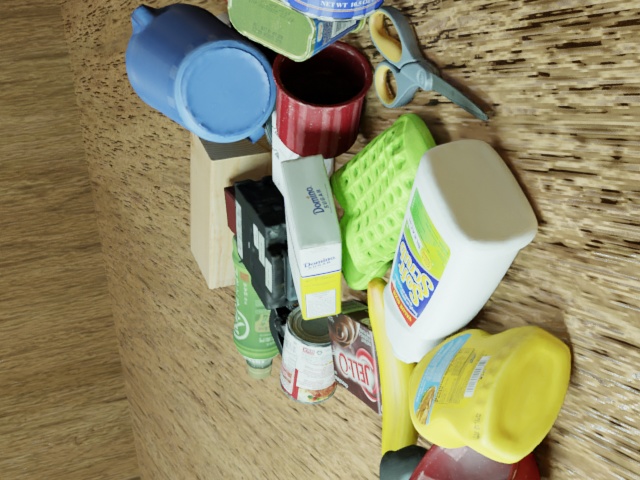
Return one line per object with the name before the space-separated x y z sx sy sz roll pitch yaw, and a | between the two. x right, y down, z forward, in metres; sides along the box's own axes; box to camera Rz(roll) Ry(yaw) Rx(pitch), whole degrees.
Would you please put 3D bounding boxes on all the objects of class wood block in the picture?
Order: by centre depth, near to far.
wood block | -0.113 -0.048 1.379 0.091 0.090 0.206 -121 28 -45

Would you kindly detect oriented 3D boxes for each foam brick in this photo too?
foam brick | -0.071 -0.040 1.282 0.053 0.078 0.051 -138 39 -63

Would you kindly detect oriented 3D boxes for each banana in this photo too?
banana | 0.071 0.130 1.002 0.069 0.037 0.198 -18 -76 -75

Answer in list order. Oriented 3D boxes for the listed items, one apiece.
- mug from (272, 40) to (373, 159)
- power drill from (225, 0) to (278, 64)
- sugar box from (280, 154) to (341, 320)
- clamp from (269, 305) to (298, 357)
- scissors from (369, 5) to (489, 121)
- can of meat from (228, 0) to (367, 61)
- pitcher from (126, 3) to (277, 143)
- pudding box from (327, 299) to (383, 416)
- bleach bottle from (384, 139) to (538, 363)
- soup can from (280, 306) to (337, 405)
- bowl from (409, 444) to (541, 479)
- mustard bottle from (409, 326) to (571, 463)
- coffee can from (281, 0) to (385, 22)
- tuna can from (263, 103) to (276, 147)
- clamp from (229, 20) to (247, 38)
mug | 0.002 -0.140 1.018 0.081 0.093 0.117 96 -175 -53
power drill | -0.048 -0.272 1.099 0.184 0.057 0.188 62 155 8
sugar box | -0.006 0.001 1.019 0.176 0.048 0.093 94 165 -65
clamp | -0.042 0.089 1.301 0.120 0.039 0.171 53 153 34
scissors | 0.084 -0.122 0.883 0.096 0.016 0.202 95 156 -43
can of meat | -0.021 -0.212 0.967 0.102 0.083 0.057 29 135 23
pitcher | -0.123 -0.176 1.176 0.243 0.149 0.145 -137 50 -64
pudding box | 0.047 0.116 1.087 0.114 0.039 0.090 -151 52 -66
bleach bottle | 0.098 0.034 0.864 0.251 0.068 0.102 102 150 -54
soup can | -0.009 0.128 1.211 0.102 0.068 0.068 98 154 -42
bowl | 0.121 0.209 0.829 0.162 0.055 0.162 -51 13 17
mustard bottle | 0.115 0.115 0.824 0.096 0.058 0.192 -63 13 -13
coffee can | 0.017 -0.264 0.863 0.140 0.102 0.103 102 151 -49
tuna can | -0.038 -0.143 1.195 0.086 0.033 0.086 169 90 -71
clamp | -0.085 -0.303 1.236 0.165 0.036 0.210 -39 67 62
